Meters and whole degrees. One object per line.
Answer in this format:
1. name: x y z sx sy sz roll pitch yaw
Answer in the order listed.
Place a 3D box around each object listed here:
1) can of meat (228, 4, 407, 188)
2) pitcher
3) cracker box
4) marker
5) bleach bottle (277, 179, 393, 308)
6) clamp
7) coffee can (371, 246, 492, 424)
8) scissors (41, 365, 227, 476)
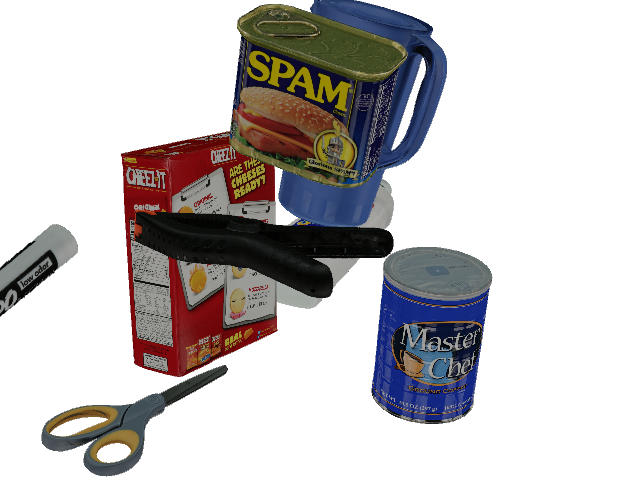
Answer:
1. can of meat: -0.005 -0.088 0.663 0.102 0.084 0.057 22 36 16
2. pitcher: 0.038 -0.137 1.181 0.145 0.243 0.149 11 20 -10
3. cracker box: -0.117 0.008 1.062 0.072 0.214 0.163 8 16 33
4. marker: -0.159 0.033 0.494 0.020 0.020 0.121 0 34 39
5. bleach bottle: 0.014 -0.011 1.323 0.103 0.068 0.250 15 36 25
6. clamp: -0.057 0.005 0.845 0.210 0.036 0.164 7 12 12
7. coffee can: 0.106 0.090 1.031 0.103 0.140 0.103 3 24 -2
8. scissors: -0.147 0.160 0.955 0.201 0.016 0.096 -11 34 -34
